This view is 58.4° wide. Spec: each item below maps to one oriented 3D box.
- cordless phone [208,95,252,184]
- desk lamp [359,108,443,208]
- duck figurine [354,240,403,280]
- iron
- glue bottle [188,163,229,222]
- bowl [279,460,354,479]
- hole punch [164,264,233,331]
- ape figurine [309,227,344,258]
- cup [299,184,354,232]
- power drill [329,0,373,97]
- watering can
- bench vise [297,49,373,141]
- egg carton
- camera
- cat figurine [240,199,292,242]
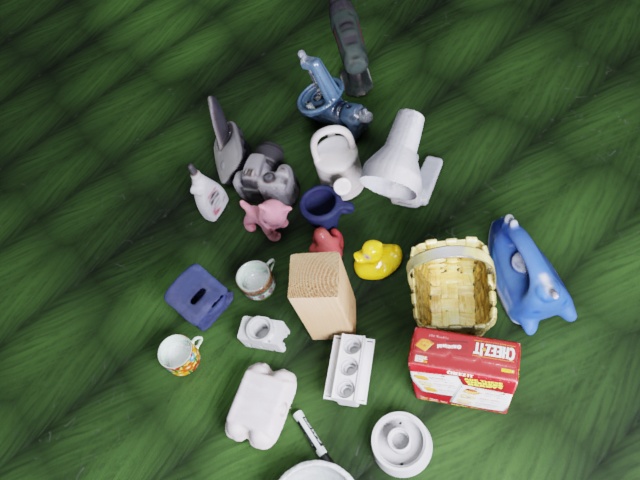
[{"bbox_3d":[-0.226,-0.234,1.339,0.094,0.185,0.147,-21,58,1],"label":"cordless phone"},{"bbox_3d":[0.172,-0.154,1.186,0.117,0.214,0.203,15,65,20],"label":"desk lamp"},{"bbox_3d":[0.115,0.030,1.169,0.104,0.086,0.077,-19,58,2],"label":"duck figurine"},{"bbox_3d":[0.380,0.037,1.072,0.118,0.142,0.258,-19,58,2],"label":"iron"},{"bbox_3d":[-0.260,-0.115,1.287,0.037,0.173,0.078,15,65,21],"label":"glue bottle"},{"bbox_3d":[-0.002,0.460,0.957,0.167,0.075,0.167,-6,60,10],"label":"bowl"},{"bbox_3d":[-0.252,0.118,1.199,0.100,0.091,0.109,32,72,26],"label":"hole punch"},{"bbox_3d":[0.011,0.004,1.204,0.078,0.092,0.076,-21,58,0],"label":"ape figurine"},{"bbox_3d":[0.022,-0.058,1.235,0.117,0.095,0.092,4,62,15],"label":"cup"},{"bbox_3d":[0.072,-0.464,1.389,0.075,0.209,0.229,-16,59,4],"label":"power drill"},{"bbox_3d":[0.039,-0.172,1.238,0.101,0.194,0.172,-33,59,-6],"label":"watering can"},{"bbox_3d":[0.031,-0.342,1.322,0.207,0.220,0.121,11,64,19],"label":"bench vise"},{"bbox_3d":[-0.108,0.309,1.070,0.107,0.069,0.150,11,64,19],"label":"egg carton"},{"bbox_3d":[-0.118,-0.164,1.324,0.143,0.101,0.137,8,63,17],"label":"camera"},{"bbox_3d":[-0.120,-0.057,1.254,0.127,0.118,0.067,20,67,23],"label":"cat figurine"}]
